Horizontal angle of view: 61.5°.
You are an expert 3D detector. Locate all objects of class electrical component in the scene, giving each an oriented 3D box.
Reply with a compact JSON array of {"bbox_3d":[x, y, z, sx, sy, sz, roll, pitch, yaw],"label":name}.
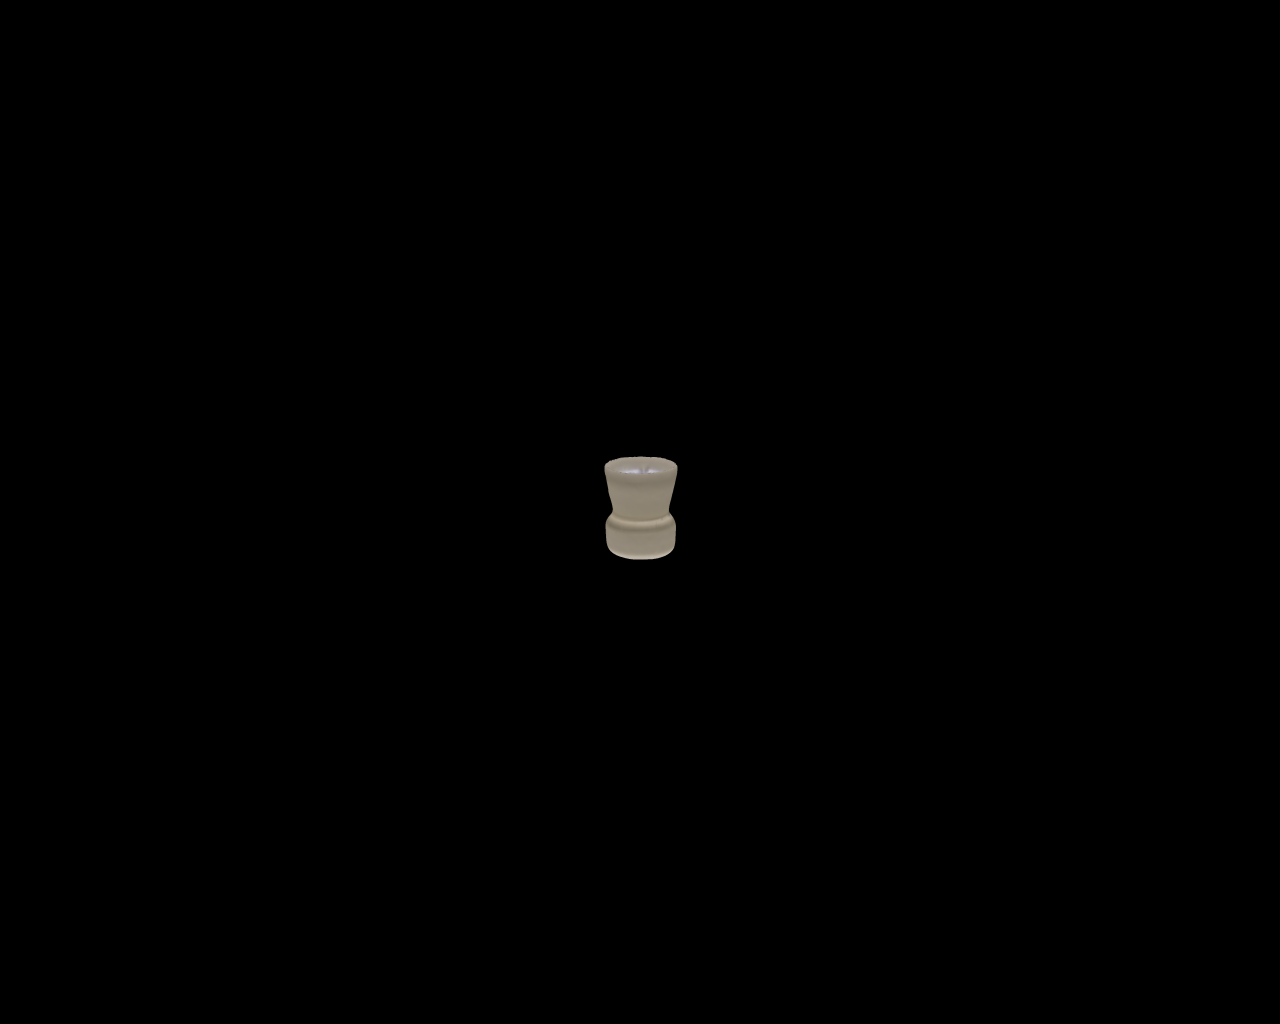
[{"bbox_3d":[0.001,-0.003,0.650,0.045,0.055,0.045,0,17,0],"label":"electrical component"}]
